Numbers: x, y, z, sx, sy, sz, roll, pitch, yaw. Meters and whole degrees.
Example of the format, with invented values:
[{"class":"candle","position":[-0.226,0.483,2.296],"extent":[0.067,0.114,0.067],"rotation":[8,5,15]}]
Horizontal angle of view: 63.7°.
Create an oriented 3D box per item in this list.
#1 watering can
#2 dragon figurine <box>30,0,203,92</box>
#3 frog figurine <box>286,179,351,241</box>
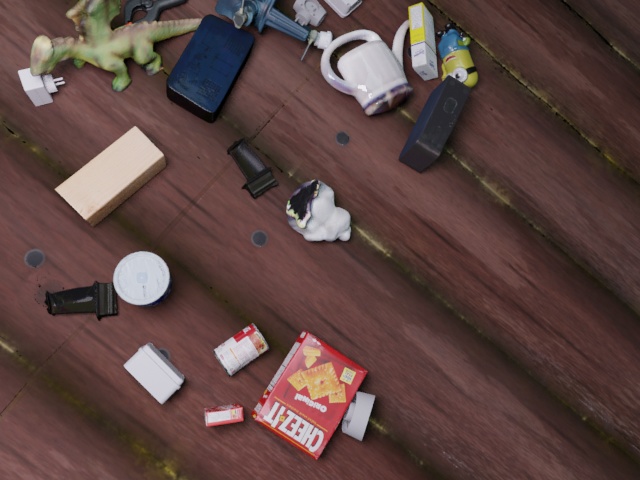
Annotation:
[{"class":"watering can","position":[0.162,-0.447,1.319],"extent":[0.351,0.103,0.225],"rotation":[-30,88,-27]},{"class":"dragon figurine","position":[-0.423,-0.450,1.099],"extent":[0.414,0.240,0.122],"rotation":[-37,86,-16]},{"class":"frog figurine","position":[0.004,-0.061,1.210],"extent":[0.158,0.122,0.140],"rotation":[27,61,-45]}]
